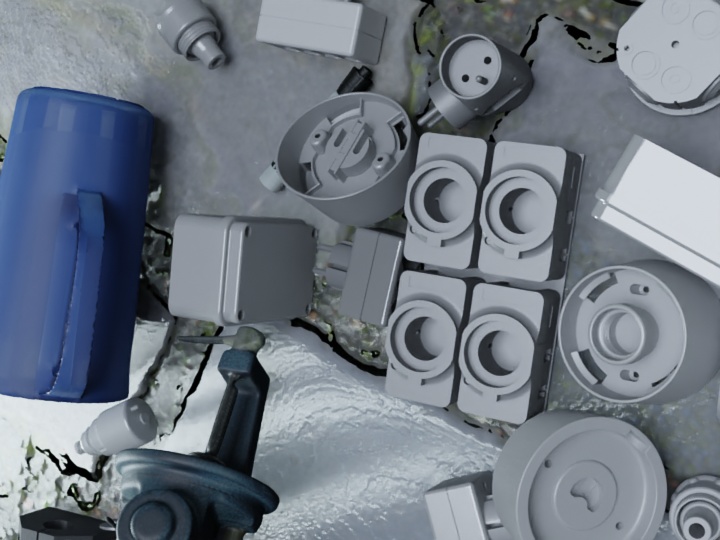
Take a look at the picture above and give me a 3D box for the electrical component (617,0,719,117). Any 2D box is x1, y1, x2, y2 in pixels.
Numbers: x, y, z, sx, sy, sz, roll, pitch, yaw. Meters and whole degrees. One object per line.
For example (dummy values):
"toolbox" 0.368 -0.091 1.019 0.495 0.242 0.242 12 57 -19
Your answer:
"electrical component" 0.208 -0.142 0.697 0.080 0.051 0.080 1 91 24

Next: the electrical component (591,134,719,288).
"electrical component" 0.212 -0.032 0.684 0.113 0.078 0.057 33 101 20

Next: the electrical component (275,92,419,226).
"electrical component" -0.005 -0.082 0.777 0.099 0.064 0.099 -10 64 21

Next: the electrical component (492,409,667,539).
"electrical component" 0.140 0.144 0.712 0.108 0.060 0.108 -2 95 -17

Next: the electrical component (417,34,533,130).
"electrical component" 0.074 -0.124 0.744 0.079 0.077 0.043 -37 77 21

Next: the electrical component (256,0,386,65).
"electrical component" -0.026 -0.200 0.804 0.083 0.047 0.075 14 97 23

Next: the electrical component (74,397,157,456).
"electrical component" -0.205 0.135 0.896 0.078 0.040 0.040 -26 81 23

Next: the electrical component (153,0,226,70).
"electrical component" -0.132 -0.187 0.855 0.043 0.043 0.062 -44 75 19

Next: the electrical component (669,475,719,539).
"electrical component" 0.221 0.160 0.692 0.048 0.062 0.048 1 91 24

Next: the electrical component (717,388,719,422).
"electrical component" 0.251 0.064 0.667 0.051 0.080 0.080 7 94 19

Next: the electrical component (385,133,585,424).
"electrical component" 0.085 0.004 0.751 0.105 0.060 0.186 10 95 24

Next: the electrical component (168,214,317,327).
"electrical component" -0.084 -0.001 0.799 0.057 0.113 0.078 7 94 27

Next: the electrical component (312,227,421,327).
"electrical component" 0.000 0.000 0.796 0.077 0.047 0.065 15 97 23

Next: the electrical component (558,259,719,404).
"electrical component" 0.186 0.042 0.718 0.099 0.064 0.099 0 89 38

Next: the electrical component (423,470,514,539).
"electrical component" 0.094 0.177 0.758 0.077 0.047 0.065 -17 84 23
